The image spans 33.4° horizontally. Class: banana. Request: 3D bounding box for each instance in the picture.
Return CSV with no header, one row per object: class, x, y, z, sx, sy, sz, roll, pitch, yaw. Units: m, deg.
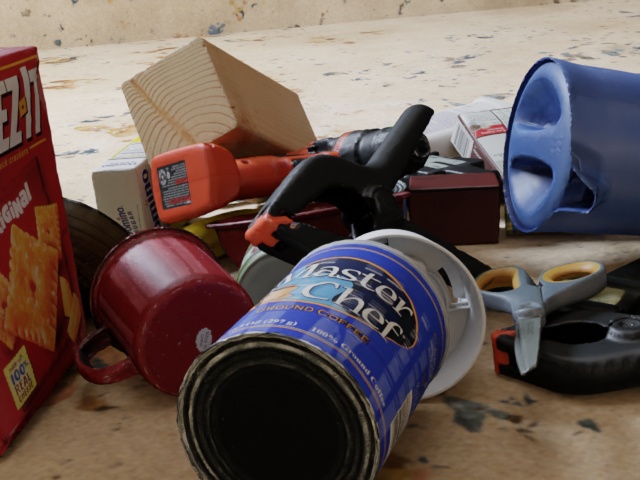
banana,-0.089,0.004,0.903,0.070,0.037,0.197,8,21,40

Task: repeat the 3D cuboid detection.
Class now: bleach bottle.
bleach bottle,0.094,-0.096,1.140,0.250,0.068,0.103,-14,20,-21

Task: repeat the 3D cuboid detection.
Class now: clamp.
clamp,0.193,0.062,0.638,0.172,0.039,0.120,3,16,25
clamp,0.036,-0.026,0.732,0.209,0.164,0.036,-1,-27,-38

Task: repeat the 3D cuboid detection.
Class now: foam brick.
foam brick,0.116,-0.027,0.927,0.078,0.051,0.053,-2,16,7

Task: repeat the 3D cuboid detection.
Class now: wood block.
wood block,-0.082,-0.103,0.994,0.090,0.091,0.205,-27,-15,18

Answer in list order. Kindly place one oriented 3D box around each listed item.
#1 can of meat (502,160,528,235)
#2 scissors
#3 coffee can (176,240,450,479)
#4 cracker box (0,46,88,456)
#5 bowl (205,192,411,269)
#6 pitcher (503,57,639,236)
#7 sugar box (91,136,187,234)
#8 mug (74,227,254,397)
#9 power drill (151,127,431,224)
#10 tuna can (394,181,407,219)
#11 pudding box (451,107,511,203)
can of meat,0.204,-0.042,0.942,0.084,0.057,0.102,-3,17,11
scissors,0.143,0.041,0.642,0.096,0.016,0.202,-12,11,-1
coffee can,0.002,0.069,0.555,0.103,0.103,0.140,2,18,20
cracker box,-0.209,0.000,0.645,0.072,0.214,0.164,-3,17,8
bowl,-0.005,0.001,0.827,0.162,0.055,0.162,-9,4,0
pitcher,0.272,-0.068,0.835,0.242,0.149,0.145,5,-14,-11
sugar box,-0.157,-0.041,0.974,0.048,0.093,0.176,-5,18,5
mug,-0.100,0.053,0.673,0.117,0.093,0.082,-29,29,-16
power drill,-0.027,-0.055,0.867,0.187,0.057,0.185,-8,-2,-36
tuna can,0.039,-0.033,0.994,0.086,0.034,0.086,-4,17,1
pudding box,0.194,-0.087,1.062,0.090,0.039,0.113,-9,44,-17
